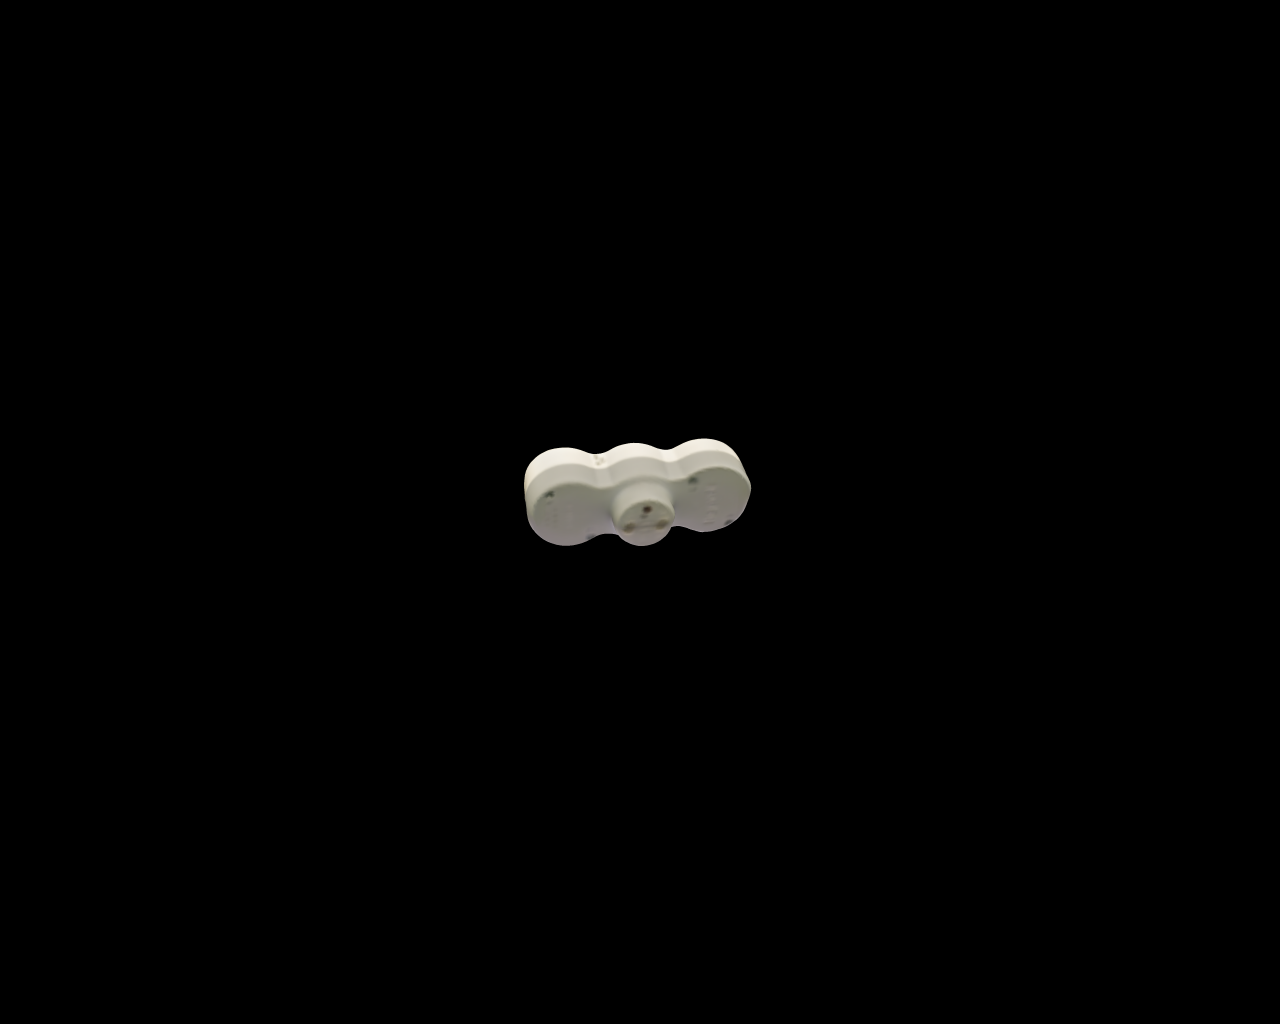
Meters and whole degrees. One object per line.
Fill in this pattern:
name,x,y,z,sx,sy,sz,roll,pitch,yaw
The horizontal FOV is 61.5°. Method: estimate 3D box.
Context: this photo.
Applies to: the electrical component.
electrical component,0.001,-0.003,0.650,0.138,0.052,0.074,-5,36,-7
